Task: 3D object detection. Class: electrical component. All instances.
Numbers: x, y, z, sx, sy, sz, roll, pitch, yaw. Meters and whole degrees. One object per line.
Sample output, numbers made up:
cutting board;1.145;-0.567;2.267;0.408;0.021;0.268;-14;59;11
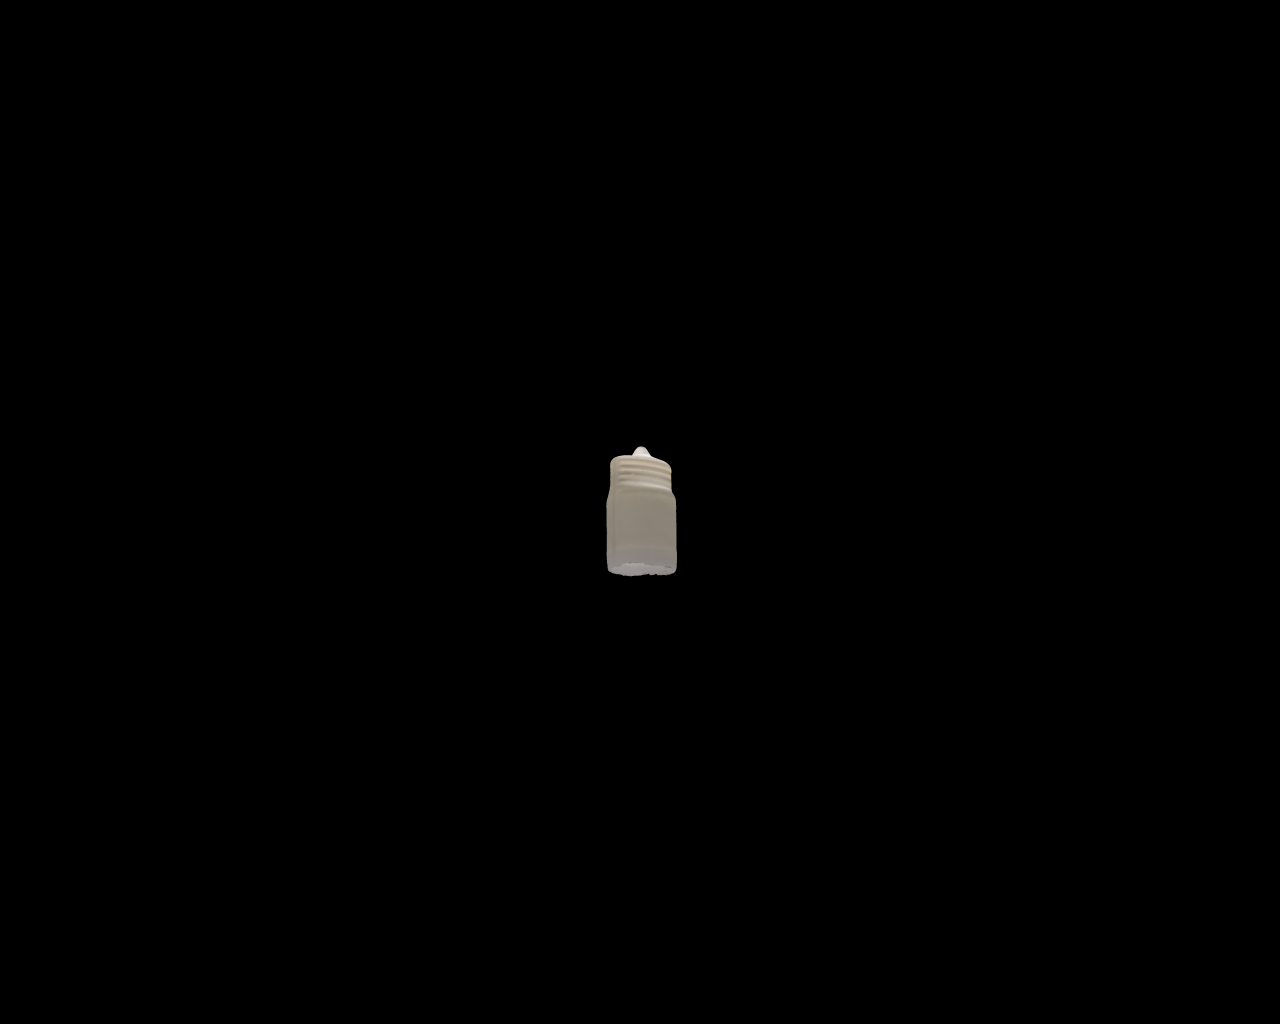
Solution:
electrical component;0.001;-0.003;0.650;0.043;0.081;0.043;0;-13;0
